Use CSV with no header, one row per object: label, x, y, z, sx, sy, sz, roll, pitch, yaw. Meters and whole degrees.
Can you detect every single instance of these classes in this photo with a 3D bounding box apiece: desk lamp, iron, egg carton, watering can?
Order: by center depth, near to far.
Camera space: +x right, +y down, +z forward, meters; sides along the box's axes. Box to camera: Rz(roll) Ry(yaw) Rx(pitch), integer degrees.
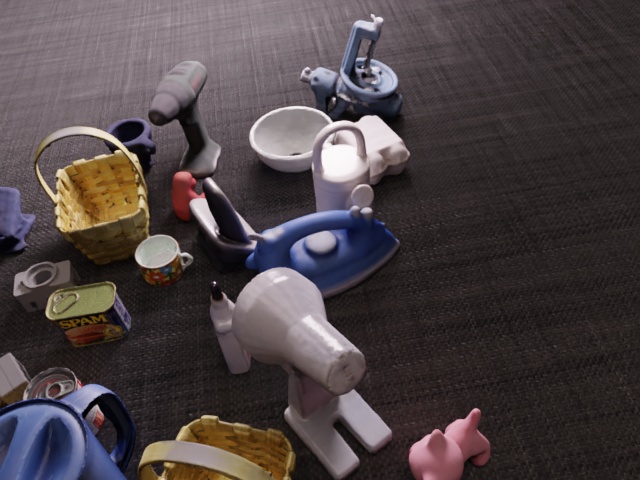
desk lamp,-0.006,0.160,0.720,0.118,0.214,0.202,-34,53,-22
iron,0.008,0.003,0.905,0.258,0.142,0.118,-19,49,-10
watering can,0.041,-0.113,0.969,0.101,0.194,0.172,-38,55,-24
egg carton,0.096,-0.176,1.103,0.107,0.069,0.150,-25,51,-15

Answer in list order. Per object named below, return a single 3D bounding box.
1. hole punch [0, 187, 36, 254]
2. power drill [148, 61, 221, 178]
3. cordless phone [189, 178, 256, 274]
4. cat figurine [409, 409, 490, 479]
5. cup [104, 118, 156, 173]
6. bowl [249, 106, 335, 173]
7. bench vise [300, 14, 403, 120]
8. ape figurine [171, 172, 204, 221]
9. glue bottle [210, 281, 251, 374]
hole punch,-0.589,-0.035,1.039,0.108,0.091,0.101,-2,48,4
power drill,-0.253,-0.225,1.092,0.075,0.209,0.229,0,49,6
cordless phone,-0.166,-0.049,0.941,0.094,0.185,0.147,-32,53,-20
cat figurine,0.152,0.253,0.684,0.128,0.118,0.067,-37,55,-24
cup,-0.359,-0.175,1.135,0.117,0.095,0.092,24,55,25
bowl,-0.051,-0.185,1.123,0.167,0.075,0.167,-3,48,4
bench vise,0.062,-0.337,1.148,0.207,0.220,0.121,-6,48,1
ape figurine,-0.241,-0.086,1.045,0.077,0.092,0.076,28,57,27
glue bottle,-0.130,0.115,0.801,0.037,0.173,0.078,-13,48,-5
